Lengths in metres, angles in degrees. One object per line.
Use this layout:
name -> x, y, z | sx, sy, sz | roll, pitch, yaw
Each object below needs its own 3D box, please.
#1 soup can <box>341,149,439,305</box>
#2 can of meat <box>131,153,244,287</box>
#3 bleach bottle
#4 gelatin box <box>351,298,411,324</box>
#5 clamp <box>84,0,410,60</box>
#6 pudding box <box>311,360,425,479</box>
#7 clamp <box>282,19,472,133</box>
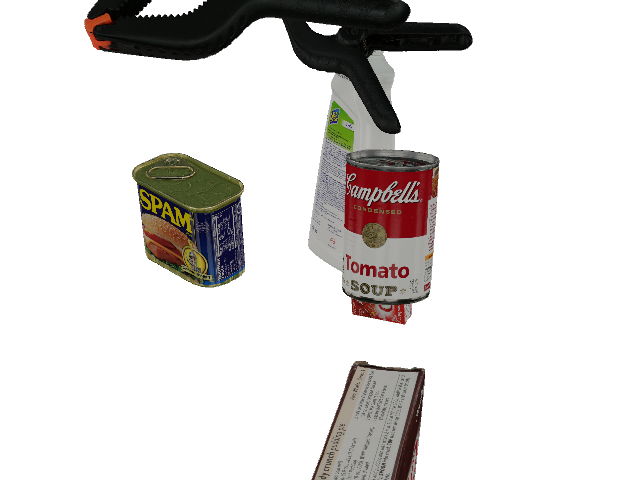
soup can -> 0.050, -0.011, 0.781 | 0.068, 0.102, 0.068 | 2, 15, -1
can of meat -> -0.111, -0.016, 0.914 | 0.102, 0.084, 0.057 | 26, 42, 36
bleach bottle -> 0.043, -0.096, 1.152 | 0.067, 0.251, 0.103 | -7, 24, -34
gelatin box -> 0.075, 0.056, 1.335 | 0.073, 0.089, 0.030 | 9, 31, 25
clamp -> -0.054, -0.172, 0.721 | 0.210, 0.165, 0.036 | -31, -18, -8
pudding box -> 0.019, 0.118, 0.468 | 0.039, 0.090, 0.113 | 7, 24, 8
clamp -> 0.042, -0.174, 0.920 | 0.120, 0.172, 0.039 | -40, -24, -21
